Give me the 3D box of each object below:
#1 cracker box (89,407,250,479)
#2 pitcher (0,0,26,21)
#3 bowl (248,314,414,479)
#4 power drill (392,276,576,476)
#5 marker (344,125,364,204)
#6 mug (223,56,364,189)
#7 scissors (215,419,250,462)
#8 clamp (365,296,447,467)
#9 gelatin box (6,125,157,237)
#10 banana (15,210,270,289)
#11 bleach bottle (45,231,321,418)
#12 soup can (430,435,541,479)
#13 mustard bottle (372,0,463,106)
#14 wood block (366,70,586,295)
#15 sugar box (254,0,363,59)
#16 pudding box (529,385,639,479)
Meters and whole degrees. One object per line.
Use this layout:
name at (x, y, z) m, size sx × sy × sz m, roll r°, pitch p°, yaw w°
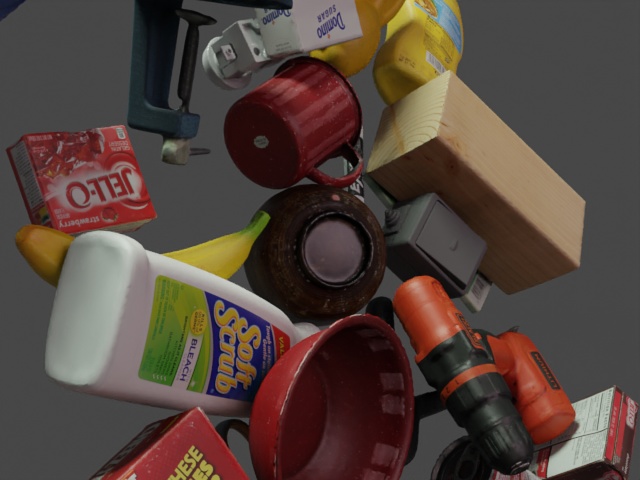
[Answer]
cracker box at (-0.080, 0.237, 0.640) m, size 0.213 × 0.072 × 0.164 m, roll 56°, pitch 45°, yaw -7°
pitcher at (-0.270, -0.249, 0.677) m, size 0.243 × 0.149 × 0.144 m, roll 49°, pitch 55°, yaw -9°
bowl at (0.000, 0.128, 0.734) m, size 0.161 × 0.055 × 0.162 m, roll -10°, pitch 102°, yaw -52°
power drill at (0.151, 0.124, 0.907) m, size 0.187 × 0.057 × 0.184 m, roll 28°, pitch 29°, yaw -54°
marker at (0.031, -0.052, 0.963) m, size 0.020 × 0.020 × 0.121 m, roll 24°, pitch 54°, yaw -37°
mug at (-0.016, -0.085, 0.872) m, size 0.117 × 0.093 × 0.081 m, roll 44°, pitch 45°, yaw 6°
scissors at (-0.039, 0.224, 0.739) m, size 0.096 × 0.016 × 0.202 m, roll -14°, pitch 79°, yaw -48°
clamp at (0.065, 0.138, 0.881) m, size 0.120 × 0.039 × 0.171 m, roll 41°, pitch 41°, yaw -16°
gelatin box at (-0.163, -0.039, 0.740) m, size 0.089 × 0.030 × 0.073 m, roll -12°, pitch 80°, yaw -48°
banana at (-0.122, 0.015, 0.735) m, size 0.197 × 0.037 × 0.070 m, roll -7°, pitch 110°, yaw -43°
bleach bottle at (-0.067, 0.070, 0.736) m, size 0.250 × 0.068 × 0.102 m, roll 19°, pitch 80°, yaw -50°
soup can at (0.152, 0.218, 0.906) m, size 0.102 × 0.069 × 0.068 m, roll 37°, pitch 46°, yaw -28°
mustard bottle at (0.108, -0.209, 1.100) m, size 0.096 × 0.058 × 0.191 m, roll 40°, pitch 45°, yaw -28°
wood block at (0.152, -0.049, 1.012) m, size 0.206 × 0.090 × 0.090 m, roll 38°, pitch 47°, yaw -25°
sugar box at (-0.024, -0.241, 0.866) m, size 0.093 × 0.048 × 0.176 m, roll -26°, pitch 108°, yaw -51°
pudding box at (0.231, 0.191, 0.969) m, size 0.039 × 0.114 × 0.090 m, roll 44°, pitch 43°, yaw -16°
